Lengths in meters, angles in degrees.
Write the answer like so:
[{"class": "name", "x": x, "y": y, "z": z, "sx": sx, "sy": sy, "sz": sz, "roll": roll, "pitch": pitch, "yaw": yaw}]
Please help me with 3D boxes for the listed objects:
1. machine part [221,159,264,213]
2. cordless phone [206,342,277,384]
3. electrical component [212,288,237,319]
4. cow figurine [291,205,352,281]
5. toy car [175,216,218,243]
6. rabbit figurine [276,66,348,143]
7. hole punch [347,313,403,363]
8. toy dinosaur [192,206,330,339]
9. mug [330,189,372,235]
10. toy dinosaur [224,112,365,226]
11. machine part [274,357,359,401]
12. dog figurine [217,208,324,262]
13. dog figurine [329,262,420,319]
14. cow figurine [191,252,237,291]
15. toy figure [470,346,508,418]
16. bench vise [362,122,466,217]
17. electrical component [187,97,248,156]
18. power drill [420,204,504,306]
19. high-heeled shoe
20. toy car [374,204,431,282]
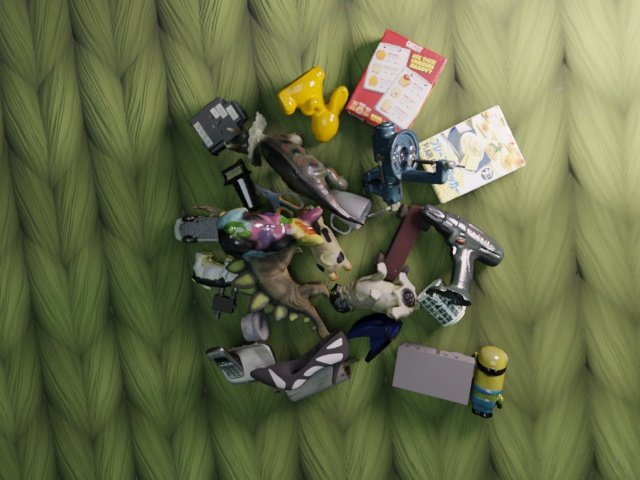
[{"class": "machine part", "x": -0.203, "y": -0.135, "z": 1.408, "sx": 0.084, "sy": 0.039, "sz": 0.139, "roll": -29, "pitch": 87, "yaw": 20}, {"class": "cordless phone", "x": -0.200, "y": 0.299, "z": 1.379, "sx": 0.147, "sy": 0.184, "sz": 0.089, "roll": -13, "pitch": 57, "yaw": 11}, {"class": "electrical component", "x": -0.260, "y": 0.174, "z": 1.462, "sx": 0.063, "sy": 0.021, "sz": 0.094, "roll": 14, "pitch": 97, "yaw": 7}, {"class": "cow figurine", "x": -0.003, "y": -0.004, "z": 1.347, "sx": 0.085, "sy": 0.127, "sz": 0.195, "roll": -30, "pitch": 59, "yaw": 8}, {"class": "toy car", "x": -0.289, "y": -0.029, "z": 1.432, "sx": 0.202, "sy": 0.056, "sz": 0.073, "roll": -1, "pitch": 89, "yaw": 8}, {"class": "rabbit figurine", "x": -0.006, "y": -0.332, "z": 1.342, "sx": 0.162, "sy": 0.122, "sz": 0.173, "roll": -30, "pitch": 104, "yaw": 1}, {"class": "hole punch", "x": 0.139, "y": 0.228, "z": 1.351, "sx": 0.116, "sy": 0.142, "sz": 0.092, "roll": -44, "pitch": 84, "yaw": 22}, {"class": "toy dinosaur", "x": -0.132, "y": 0.072, "z": 1.364, "sx": 0.198, "sy": 0.105, "sz": 0.471, "roll": -36, "pitch": 90, "yaw": -6}, {"class": "mug", "x": 0.062, "y": -0.075, "z": 1.362, "sx": 0.107, "sy": 0.081, "sz": 0.109, "roll": 31, "pitch": 103, "yaw": 16}, {"class": "toy dinosaur", "x": -0.063, "y": -0.174, "z": 1.287, "sx": 0.405, "sy": 0.192, "sz": 0.131, "roll": 40, "pitch": 110, "yaw": 26}, {"class": "machine part", "x": -0.009, "y": 0.359, "z": 1.412, "sx": 0.243, "sy": 0.079, "sz": 0.079, "roll": -26, "pitch": 91, "yaw": 11}, {"class": "dog figurine", "x": -0.101, "y": -0.022, "z": 1.232, "sx": 0.219, "sy": 0.191, "sz": 0.108, "roll": -9, "pitch": 74, "yaw": 22}, {"class": "dog figurine", "x": 0.134, "y": 0.153, "z": 1.356, "sx": 0.172, "sy": 0.121, "sz": 0.190, "roll": 41, "pitch": 144, "yaw": -13}, {"class": "cow figurine", "x": -0.255, "y": 0.095, "z": 1.428, "sx": 0.167, "sy": 0.068, "sz": 0.098, "roll": 18, "pitch": 95, "yaw": 3}, {"class": "toy figure", "x": 0.421, "y": 0.352, "z": 1.334, "sx": 0.082, "sy": 0.089, "sz": 0.180, "roll": 11, "pitch": 95, "yaw": 3}, {"class": "bench vise", "x": 0.205, "y": -0.161, "z": 1.253, "sx": 0.241, "sy": 0.129, "sz": 0.223, "roll": 13, "pitch": 109, "yaw": 40}, {"class": "electrical component", "x": -0.256, "y": -0.301, "z": 1.398, "sx": 0.134, "sy": 0.058, "sz": 0.115, "roll": -33, "pitch": 92, "yaw": 10}, {"class": "power drill", "x": 0.319, "y": 0.043, "z": 1.292, "sx": 0.232, "sy": 0.086, "sz": 0.207, "roll": 24, "pitch": 66, "yaw": -8}, {"class": "high-heeled shoe", "x": -0.052, "y": 0.291, "z": 1.340, "sx": 0.249, "sy": 0.086, "sz": 0.145, "roll": 2, "pitch": 101, "yaw": 1}, {"class": "toy car", "x": 0.208, "y": 0.007, "z": 1.354, "sx": 0.089, "sy": 0.053, "sz": 0.202, "roll": 23, "pitch": 96, "yaw": -6}]
